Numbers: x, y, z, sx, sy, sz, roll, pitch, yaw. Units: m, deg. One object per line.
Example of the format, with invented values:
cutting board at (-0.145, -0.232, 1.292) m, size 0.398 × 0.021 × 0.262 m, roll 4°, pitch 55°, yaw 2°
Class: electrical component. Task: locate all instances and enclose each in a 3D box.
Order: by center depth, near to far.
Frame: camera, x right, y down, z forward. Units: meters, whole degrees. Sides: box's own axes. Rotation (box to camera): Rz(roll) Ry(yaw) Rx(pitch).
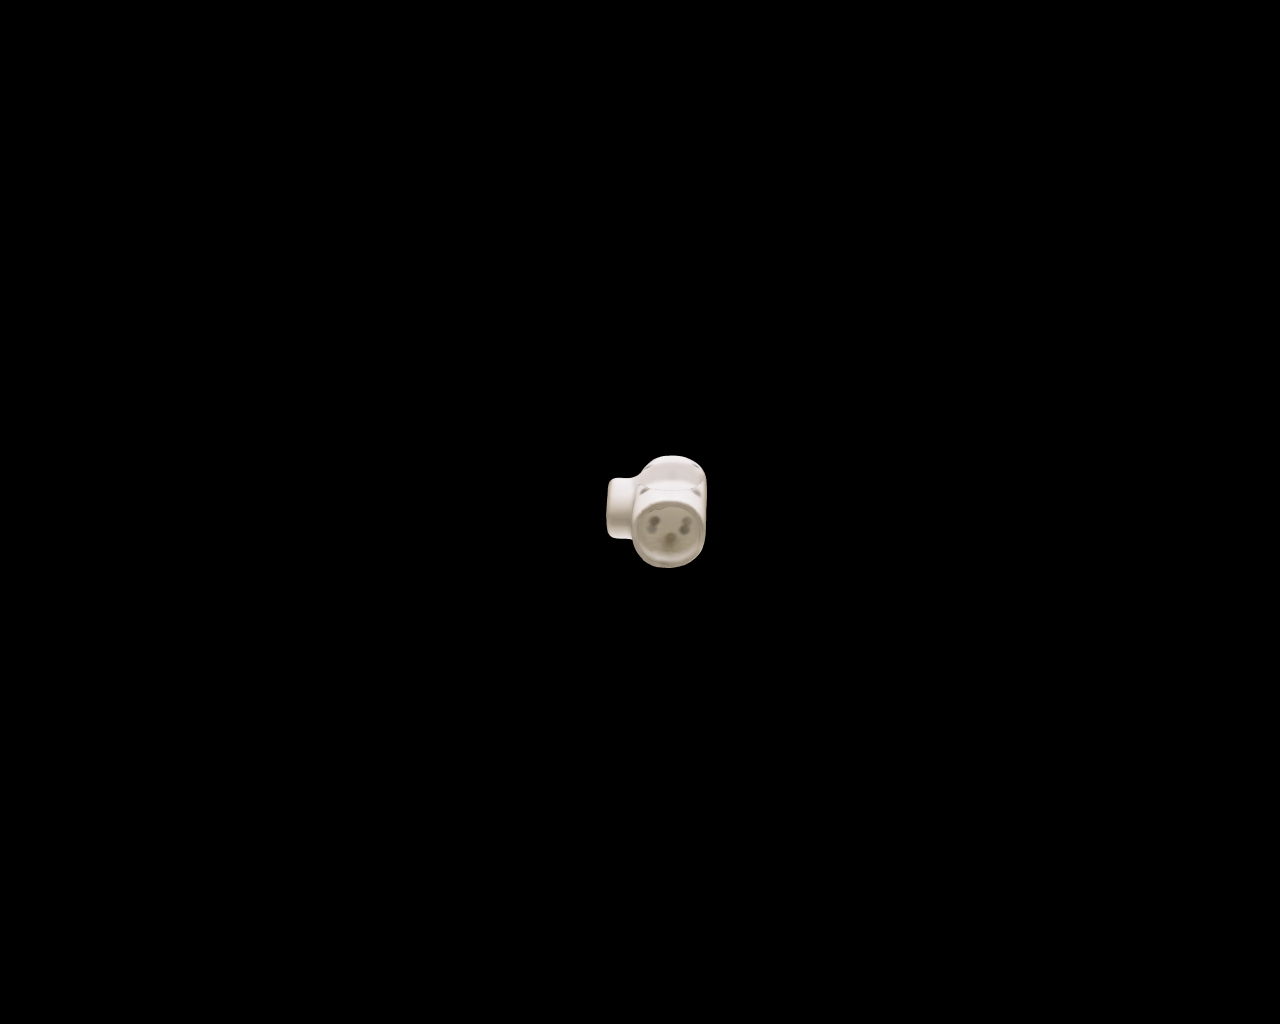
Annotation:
electrical component at (0.001, -0.003, 0.650) m, size 0.079 × 0.044 × 0.077 m, roll 1°, pitch 24°, yaw 3°
